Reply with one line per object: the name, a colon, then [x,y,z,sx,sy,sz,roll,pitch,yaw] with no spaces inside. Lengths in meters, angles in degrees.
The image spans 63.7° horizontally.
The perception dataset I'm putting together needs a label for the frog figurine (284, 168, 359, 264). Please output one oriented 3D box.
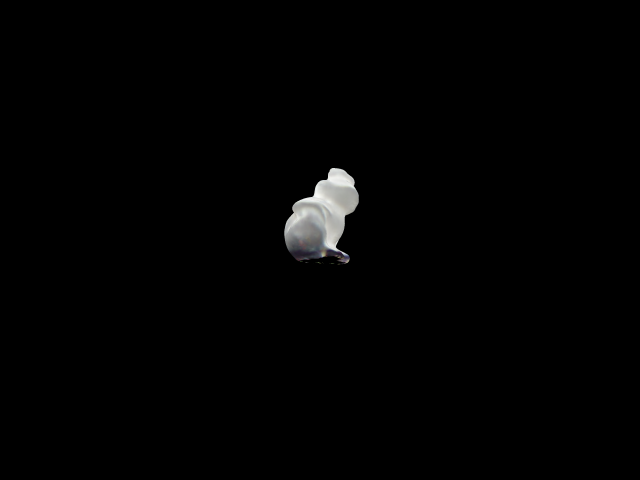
frog figurine: [0.003,-0.043,0.850,0.122,0.161,0.136,-7,-13,31]
